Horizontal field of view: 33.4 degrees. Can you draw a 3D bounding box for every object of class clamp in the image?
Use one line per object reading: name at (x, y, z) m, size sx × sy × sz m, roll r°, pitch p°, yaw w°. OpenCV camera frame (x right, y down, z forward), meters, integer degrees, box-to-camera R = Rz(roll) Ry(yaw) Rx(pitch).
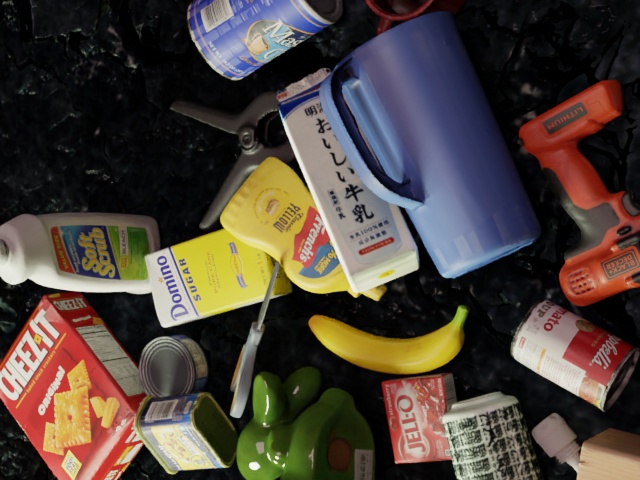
clamp at (-0.082, -0.122, 1.225) m, size 0.210 × 0.036 × 0.164 m, roll -27°, pitch 78°, yaw 27°

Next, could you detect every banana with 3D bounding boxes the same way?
banana at (0.076, 0.109, 1.137) m, size 0.198 × 0.037 × 0.069 m, roll -7°, pitch 84°, yaw 32°

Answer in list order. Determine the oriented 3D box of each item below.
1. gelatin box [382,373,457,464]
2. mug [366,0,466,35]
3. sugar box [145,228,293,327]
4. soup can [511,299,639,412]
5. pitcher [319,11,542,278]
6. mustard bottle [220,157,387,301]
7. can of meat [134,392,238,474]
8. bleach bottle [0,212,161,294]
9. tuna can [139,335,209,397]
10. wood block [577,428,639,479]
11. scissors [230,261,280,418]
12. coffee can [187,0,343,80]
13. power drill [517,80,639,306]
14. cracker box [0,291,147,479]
gelatin box at (0.109, 0.188, 1.122) m, size 0.073 × 0.030 × 0.089 m, roll -11°, pitch 86°, yaw 32°
mug at (0.096, -0.253, 1.085) m, size 0.093 × 0.081 × 0.117 m, roll 32°, pitch 107°, yaw 27°
sugar box at (-0.122, 0.039, 1.251) m, size 0.176 × 0.048 × 0.093 m, roll -18°, pitch 82°, yaw 30°
soup can at (0.242, 0.108, 1.016) m, size 0.102 × 0.068 × 0.068 m, roll 30°, pitch 107°, yaw 28°
pitcher at (0.111, -0.087, 1.042) m, size 0.149 × 0.145 × 0.243 m, roll -26°, pitch 84°, yaw 10°
mustard bottle at (-0.008, 0.001, 1.156) m, size 0.192 × 0.058 × 0.096 m, roll 38°, pitch 82°, yaw 9°
can of meat at (-0.154, 0.225, 1.250) m, size 0.084 × 0.057 × 0.102 m, roll -10°, pitch 127°, yaw 29°
bleach bottle at (-0.288, 0.019, 1.232) m, size 0.068 × 0.250 × 0.102 m, roll 1°, pitch 92°, yaw 32°
tuna can at (-0.177, 0.158, 1.295) m, size 0.086 × 0.033 × 0.086 m, roll 1°, pitch 92°, yaw 31°
wood block at (0.339, 0.242, 0.948) m, size 0.206 × 0.090 × 0.091 m, roll 11°, pitch 96°, yaw 31°
scissors at (-0.073, 0.120, 1.174) m, size 0.202 × 0.016 × 0.096 m, roll 112°, pitch 167°, yaw -47°
coffee can at (-0.060, -0.252, 1.170) m, size 0.141 × 0.102 × 0.103 m, roll -26°, pitch 78°, yaw 30°
power drill at (0.281, -0.050, 0.992) m, size 0.185 × 0.057 × 0.188 m, roll -28°, pitch 77°, yaw 29°
cracker box at (-0.310, 0.197, 1.357) m, size 0.214 × 0.072 × 0.164 m, roll 47°, pitch 113°, yaw 23°
